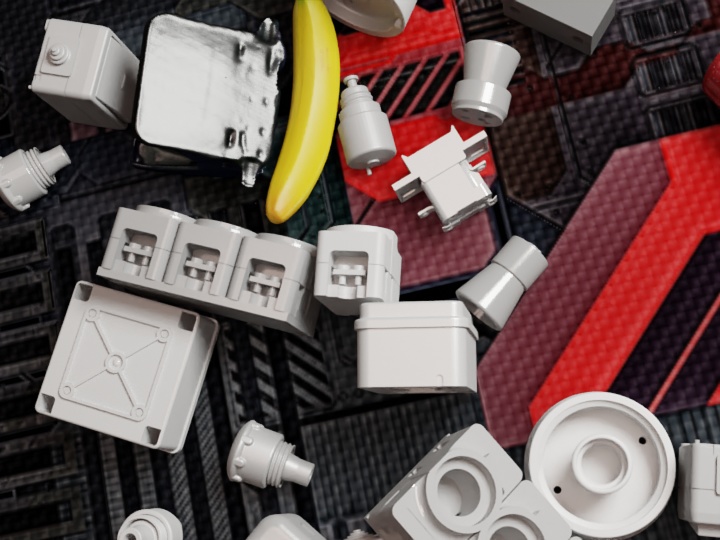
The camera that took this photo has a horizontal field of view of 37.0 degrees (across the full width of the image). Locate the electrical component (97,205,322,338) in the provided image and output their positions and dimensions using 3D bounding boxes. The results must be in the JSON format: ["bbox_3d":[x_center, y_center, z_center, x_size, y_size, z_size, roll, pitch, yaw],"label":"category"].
[{"bbox_3d":[-0.107,-0.001,0.818,0.150,0.089,0.061,13,81,13],"label":"electrical component"}]

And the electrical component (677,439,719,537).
[{"bbox_3d":[0.249,0.147,0.718,0.062,0.096,0.061,3,80,11],"label":"electrical component"}]

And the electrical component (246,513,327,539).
[{"bbox_3d":[-0.070,0.225,0.780,0.054,0.059,0.095,38,87,15],"label":"electrical component"}]

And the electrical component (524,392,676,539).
[{"bbox_3d":[0.169,0.137,0.754,0.108,0.060,0.108,-2,78,10],"label":"electrical component"}]

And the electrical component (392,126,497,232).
[{"bbox_3d":[0.069,-0.068,0.825,0.081,0.042,0.063,-31,78,3],"label":"electrical component"}]

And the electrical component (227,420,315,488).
[{"bbox_3d":[-0.066,0.143,0.805,0.062,0.048,0.048,19,82,7],"label":"electrical component"}]

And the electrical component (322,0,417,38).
[{"bbox_3d":[0.002,-0.240,0.842,0.108,0.108,0.060,27,78,14],"label":"electrical component"}]

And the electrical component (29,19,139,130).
[{"bbox_3d":[-0.218,-0.158,0.868,0.061,0.096,0.061,10,81,11],"label":"electrical component"}]

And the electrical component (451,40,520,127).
[{"bbox_3d":[0.097,-0.144,0.834,0.045,0.045,0.055,12,81,13],"label":"electrical component"}]

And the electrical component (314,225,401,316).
[{"bbox_3d":[0.000,0.000,0.798,0.050,0.089,0.055,2,79,11],"label":"electrical component"}]

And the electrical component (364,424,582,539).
[{"bbox_3d":[0.091,0.190,0.723,0.089,0.062,0.150,-40,88,-27],"label":"electrical component"}]

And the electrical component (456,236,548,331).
[{"bbox_3d":[0.109,0.007,0.803,0.044,0.044,0.065,40,83,15],"label":"electrical component"}]

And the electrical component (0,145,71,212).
[{"bbox_3d":[-0.271,-0.081,0.890,0.062,0.048,0.048,-29,75,-4],"label":"electrical component"}]

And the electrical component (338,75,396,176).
[{"bbox_3d":[0.002,-0.116,0.848,0.040,0.040,0.078,-16,76,7],"label":"electrical component"}]

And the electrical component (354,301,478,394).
[{"bbox_3d":[0.043,0.057,0.767,0.078,0.113,0.057,-2,81,10],"label":"electrical component"}]

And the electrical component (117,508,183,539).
[{"bbox_3d":[-0.160,0.200,0.800,0.043,0.062,0.043,-2,78,10],"label":"electrical component"}]

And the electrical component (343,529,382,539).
[{"bbox_3d":[0.028,0.231,0.767,0.100,0.048,0.099,-14,76,7],"label":"electrical component"}]

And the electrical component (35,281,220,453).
[{"bbox_3d":[-0.179,0.075,0.833,0.109,0.056,0.108,15,81,13],"label":"electrical component"}]
